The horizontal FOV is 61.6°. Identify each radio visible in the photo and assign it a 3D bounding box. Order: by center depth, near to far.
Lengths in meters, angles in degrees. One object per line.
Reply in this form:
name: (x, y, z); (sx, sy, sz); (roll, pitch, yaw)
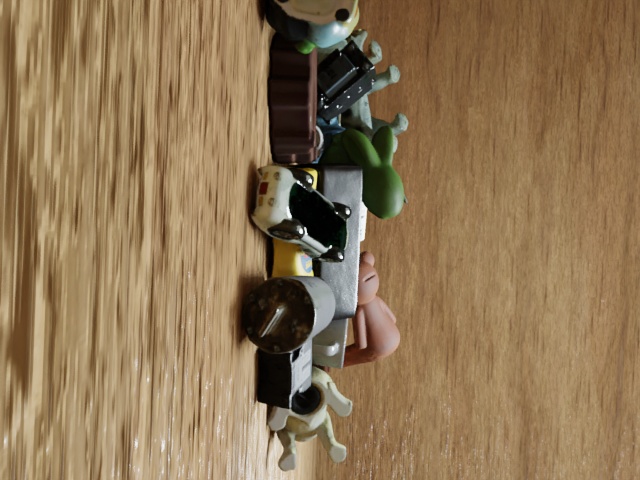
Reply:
radio: (-0.002, -0.002, 0.812); (0.131, 0.073, 0.229); (18, -73, 59)

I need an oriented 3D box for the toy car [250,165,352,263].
toy car: (-0.015, -0.025, 0.628); (0.201, 0.056, 0.073); (33, 63, -61)

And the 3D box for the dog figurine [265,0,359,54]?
dog figurine: (-0.006, -0.298, 0.655); (0.219, 0.109, 0.191); (99, -8, -89)

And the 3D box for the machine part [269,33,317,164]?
machine part: (-0.031, -0.191, 0.721); (0.179, 0.056, 0.179); (-2, 92, -88)

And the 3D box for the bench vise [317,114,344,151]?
bench vise: (0.022, -0.183, 1.000); (0.223, 0.129, 0.240); (122, -42, -57)

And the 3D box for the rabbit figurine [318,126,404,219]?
rabbit figurine: (0.079, -0.102, 0.855); (0.170, 0.121, 0.158); (39, -46, 52)

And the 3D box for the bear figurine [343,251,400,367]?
bear figurine: (0.069, 0.130, 1.015); (0.120, 0.132, 0.195); (-34, 101, -45)

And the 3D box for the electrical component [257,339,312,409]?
electrical component: (-0.037, 0.156, 0.688); (0.119, 0.048, 0.074); (-15, 109, -69)

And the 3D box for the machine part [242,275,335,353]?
machine part: (-0.028, 0.077, 0.602); (0.243, 0.079, 0.079); (26, 66, -80)

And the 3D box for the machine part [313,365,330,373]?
machine part: (-0.019, 0.145, 0.978); (0.200, 0.087, 0.201); (89, 3, -51)

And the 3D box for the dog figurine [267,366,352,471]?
dog figurine: (-0.032, 0.243, 0.851); (0.191, 0.121, 0.172); (-133, -132, -74)

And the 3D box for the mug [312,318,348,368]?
mug: (-0.014, 0.153, 0.813); (0.109, 0.107, 0.080); (-57, 152, -79)

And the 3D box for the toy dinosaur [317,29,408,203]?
toy dinosaur: (0.071, -0.265, 1.115); (0.131, 0.192, 0.404); (1, 83, -52)

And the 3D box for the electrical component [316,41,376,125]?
electrical component: (0.029, -0.247, 0.850); (0.058, 0.115, 0.134); (50, 10, 5)
